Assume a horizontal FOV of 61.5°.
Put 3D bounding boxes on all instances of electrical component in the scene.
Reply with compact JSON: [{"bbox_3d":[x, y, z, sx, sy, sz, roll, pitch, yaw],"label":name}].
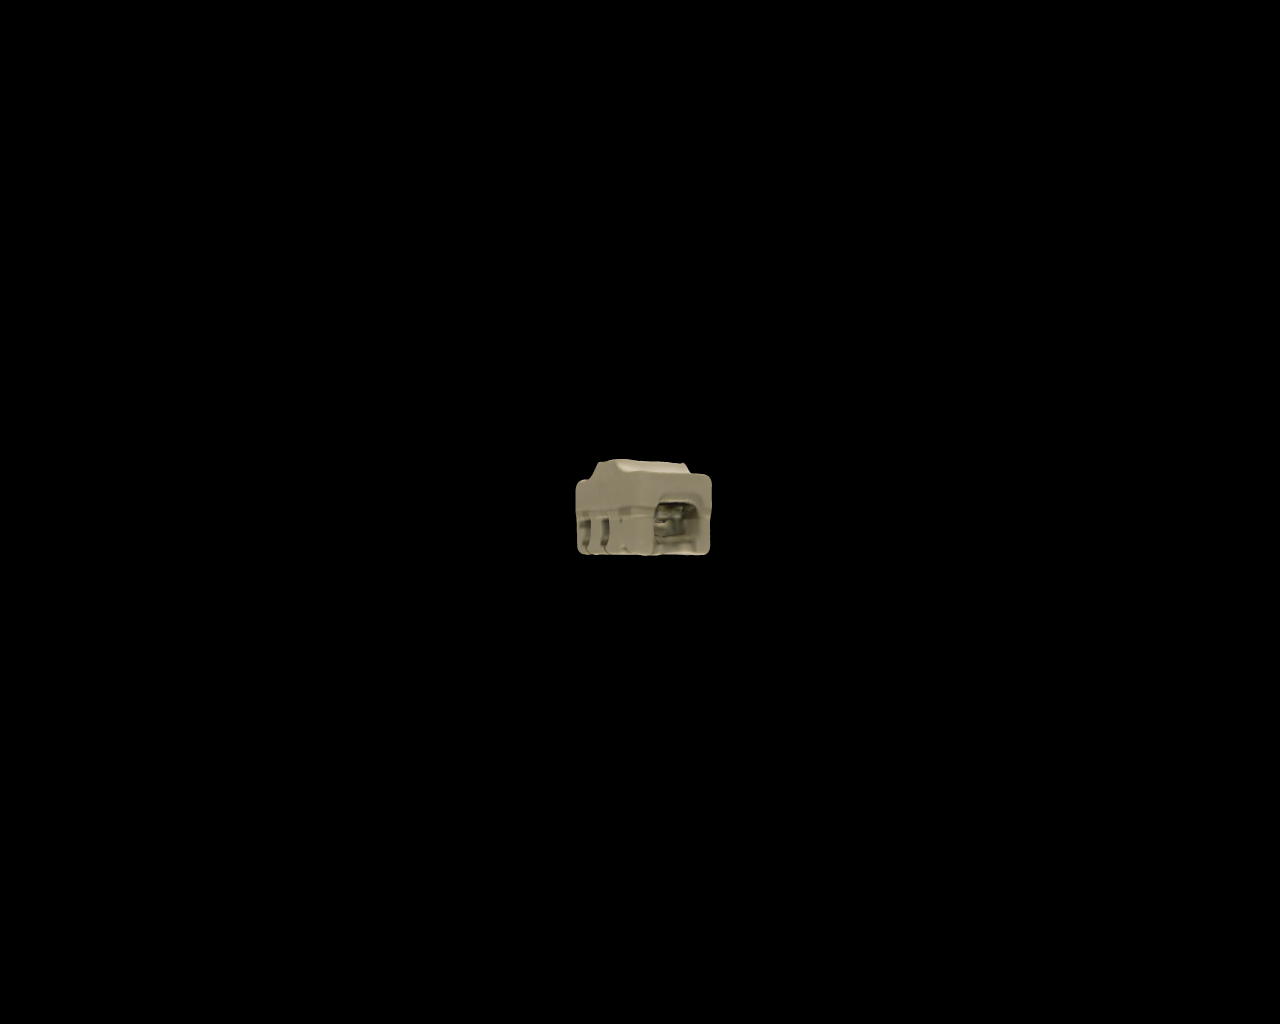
[{"bbox_3d":[0.001,-0.003,0.650,0.050,0.055,0.089,1,-2,-28],"label":"electrical component"}]
